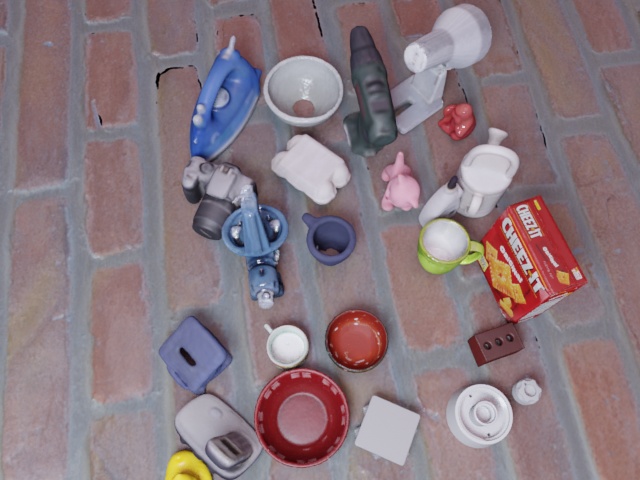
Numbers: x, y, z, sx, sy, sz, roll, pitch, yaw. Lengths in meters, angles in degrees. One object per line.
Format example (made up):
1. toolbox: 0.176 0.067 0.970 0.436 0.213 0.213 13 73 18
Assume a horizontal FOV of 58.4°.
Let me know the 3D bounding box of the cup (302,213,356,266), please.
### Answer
1. cup: 0.010 0.004 1.080 0.117 0.095 0.092 41 73 14

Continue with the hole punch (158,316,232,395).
1. hole punch: -0.219 0.203 0.998 0.101 0.091 0.108 -42 75 -16

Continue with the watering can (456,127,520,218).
1. watering can: 0.312 -0.133 1.088 0.101 0.194 0.173 -1 68 -2

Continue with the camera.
1. camera: -0.209 -0.080 1.104 0.143 0.101 0.137 19 69 6

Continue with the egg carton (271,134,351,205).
1. egg carton: -0.017 -0.142 1.151 0.150 0.069 0.107 36 72 12

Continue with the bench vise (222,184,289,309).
1. bench vise: -0.099 0.005 1.010 0.121 0.220 0.207 -26 71 -11

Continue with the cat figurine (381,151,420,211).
1. cat figurine: 0.159 -0.110 1.116 0.067 0.118 0.128 0 68 -1

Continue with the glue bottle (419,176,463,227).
1. glue bottle: 0.235 -0.076 1.075 0.078 0.173 0.037 -30 72 -12

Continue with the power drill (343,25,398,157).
1. power drill: 0.093 -0.269 1.129 0.075 0.208 0.229 -12 69 -6

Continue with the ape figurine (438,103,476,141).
1. ape figurine: 0.291 -0.253 1.190 0.076 0.092 0.078 4 68 0

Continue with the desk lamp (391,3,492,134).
1. desk lamp: 0.229 -0.350 1.161 0.203 0.213 0.117 -38 74 -15

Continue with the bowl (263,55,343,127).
1. bowl: -0.034 -0.301 1.210 0.167 0.075 0.167 1 68 -1

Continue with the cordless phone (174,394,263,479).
1. cordless phone: -0.169 0.309 0.907 0.147 0.185 0.094 36 72 12

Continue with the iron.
1. iron: -0.211 -0.282 1.162 0.118 0.141 0.258 18 69 6

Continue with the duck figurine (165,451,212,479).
1. duck figurine: -0.218 0.394 0.925 0.077 0.086 0.104 -18 70 -8
